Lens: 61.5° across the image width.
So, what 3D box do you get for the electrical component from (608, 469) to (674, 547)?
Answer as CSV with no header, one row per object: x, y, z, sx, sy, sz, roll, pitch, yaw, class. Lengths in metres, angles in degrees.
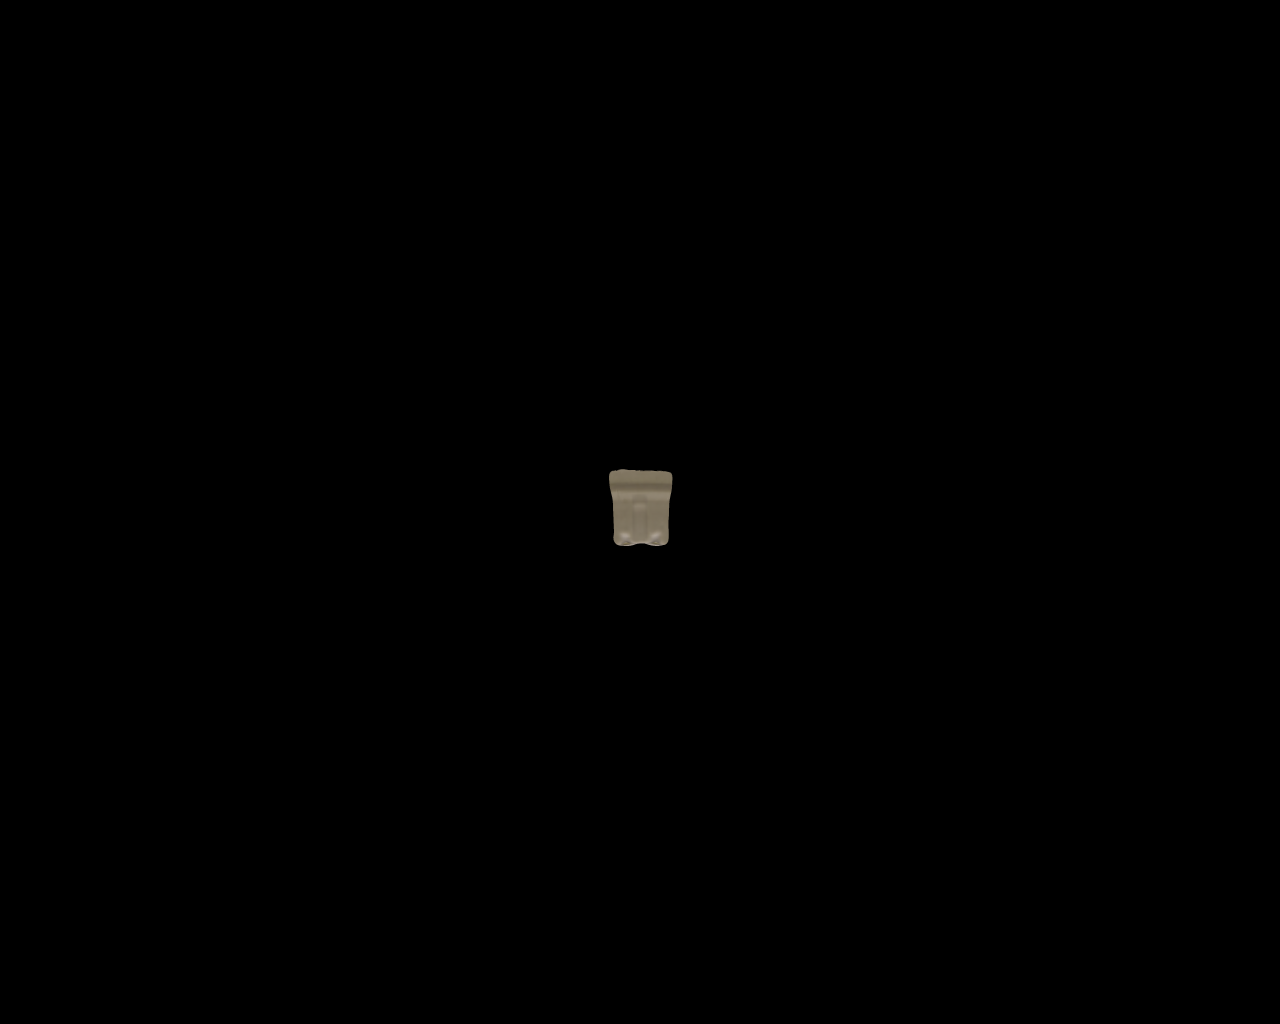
0.001,-0.003,0.650,0.040,0.046,0.040,0,0,0,electrical component
